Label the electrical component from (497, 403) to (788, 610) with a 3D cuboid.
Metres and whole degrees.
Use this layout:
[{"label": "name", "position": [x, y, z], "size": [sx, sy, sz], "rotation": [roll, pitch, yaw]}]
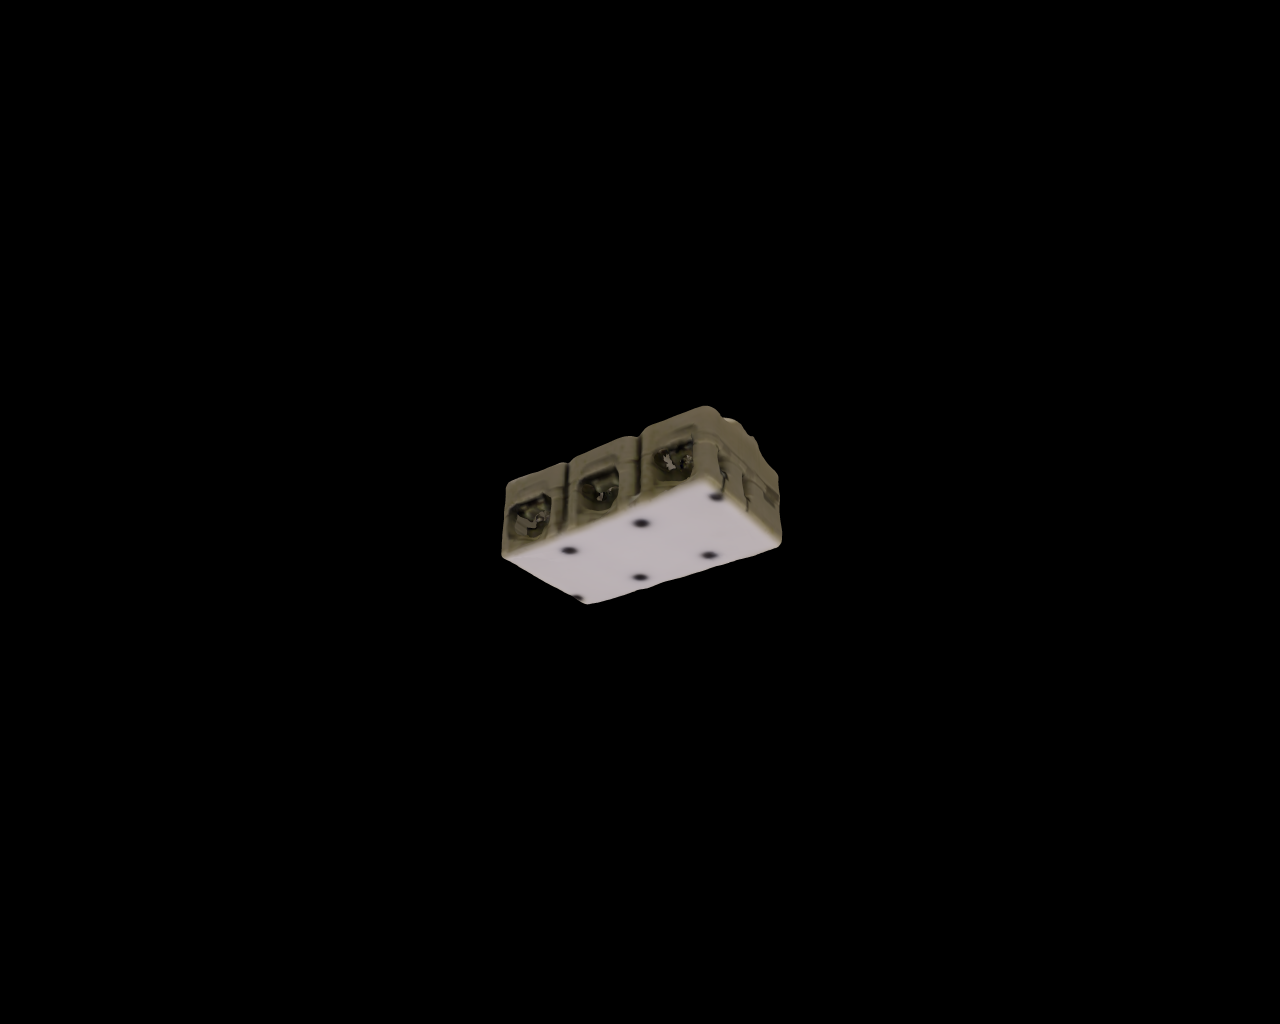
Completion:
[{"label": "electrical component", "position": [0.001, -0.003, 0.650], "size": [0.150, 0.062, 0.089], "rotation": [-19, -36, 29]}]
